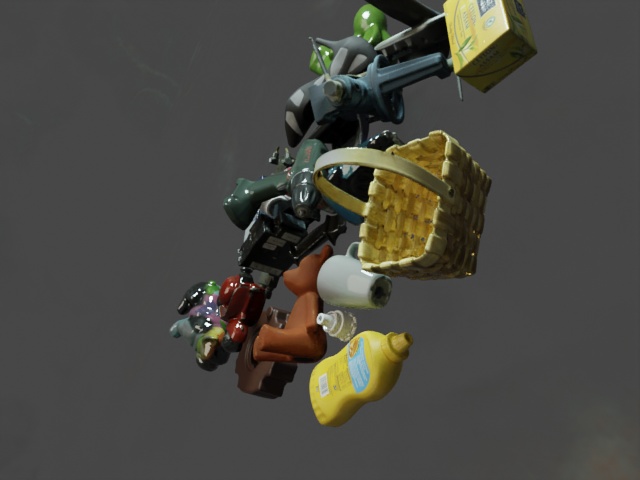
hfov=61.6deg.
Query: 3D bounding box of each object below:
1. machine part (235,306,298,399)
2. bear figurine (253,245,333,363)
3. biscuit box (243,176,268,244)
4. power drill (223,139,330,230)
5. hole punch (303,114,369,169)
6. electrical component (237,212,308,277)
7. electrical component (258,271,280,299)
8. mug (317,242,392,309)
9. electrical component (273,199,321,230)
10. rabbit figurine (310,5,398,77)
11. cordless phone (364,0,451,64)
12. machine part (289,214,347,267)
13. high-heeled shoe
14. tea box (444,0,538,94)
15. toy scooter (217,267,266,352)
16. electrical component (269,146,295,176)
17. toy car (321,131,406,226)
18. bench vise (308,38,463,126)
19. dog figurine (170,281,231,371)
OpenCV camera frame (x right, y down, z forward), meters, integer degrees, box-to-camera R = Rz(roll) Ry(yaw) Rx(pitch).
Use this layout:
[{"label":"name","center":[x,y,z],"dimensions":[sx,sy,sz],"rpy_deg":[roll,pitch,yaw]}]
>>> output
[{"label":"machine part","center":[-0.101,0.213,1.019],"dimensions":[0.179,0.056,0.179],"rpy_deg":[-39,40,43]},{"label":"bear figurine","center":[-0.038,0.106,0.916],"dimensions":[0.120,0.132,0.196],"rpy_deg":[123,152,-66]},{"label":"biscuit box","center":[-0.131,-0.049,1.242],"dimensions":[0.059,0.063,0.203],"rpy_deg":[-34,43,46]},{"label":"power drill","center":[-0.075,-0.090,0.974],"dimensions":[0.207,0.086,0.232],"rpy_deg":[-25,29,32]},{"label":"hole punch","center":[0.045,-0.213,1.056],"dimensions":[0.142,0.092,0.116],"rpy_deg":[-39,16,54]},{"label":"electrical component","center":[-0.087,0.007,1.077],"dimensions":[0.134,0.115,0.058],"rpy_deg":[-49,38,29]},{"label":"electrical component","center":[-0.107,0.079,1.156],"dimensions":[0.063,0.021,0.094],"rpy_deg":[5,73,60]},{"label":"mug","center":[0.064,0.060,0.836],"dimensions":[0.107,0.080,0.109],"rpy_deg":[13,77,50]},{"label":"electrical component","center":[-0.060,-0.047,1.111],"dimensions":[0.119,0.074,0.048],"rpy_deg":[-30,45,42]},{"label":"rabbit figurine","center":[0.078,-0.385,1.067],"dimensions":[0.159,0.121,0.170],"rpy_deg":[43,111,52]},{"label":"cordless phone","center":[0.126,-0.363,0.909],"dimensions":[0.147,0.184,0.088],"rpy_deg":[5,79,60]},{"label":"machine part","center":[-0.002,-0.003,0.997],"dimensions":[0.139,0.039,0.084],"rpy_deg":[-36,28,26]},{"label":"high-heeled shoe","center":[0.022,-0.267,1.023],"dimensions":[0.145,0.086,0.248],"rpy_deg":[33,123,24]},{"label":"tea box","center":[0.246,-0.314,0.792],"dimensions":[0.098,0.068,0.170],"rpy_deg":[-38,39,42]},{"label":"toy scooter","center":[-0.149,0.113,1.029],"dimensions":[0.184,0.075,0.135],"rpy_deg":[-105,37,-56]},{"label":"electrical component","center":[-0.089,-0.178,1.280],"dimensions":[0.078,0.045,0.102],"rpy_deg":[-64,29,4]},{"label":"toy car","center":[0.079,-0.113,0.901],"dimensions":[0.161,0.109,0.103],"rpy_deg":[-47,17,17]},{"label":"bench vise","center":[0.108,-0.257,0.882],"dimensions":[0.241,0.223,0.129],"rpy_deg":[-12,80,27]},{"label":"dog figurine","center":[-0.245,0.193,1.227],"dimensions":[0.219,0.108,0.191],"rpy_deg":[4,71,55]}]
